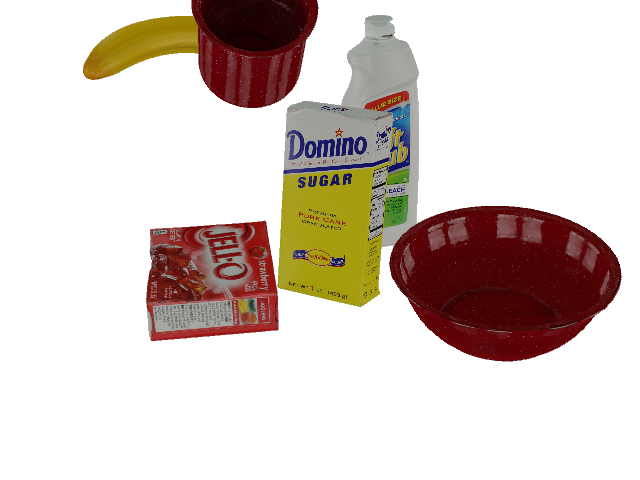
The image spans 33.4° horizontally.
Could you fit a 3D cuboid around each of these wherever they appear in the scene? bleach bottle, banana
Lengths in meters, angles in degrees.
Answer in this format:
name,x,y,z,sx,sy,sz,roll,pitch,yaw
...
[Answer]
name,x,y,z,sx,sy,sz,roll,pitch,yaw
bleach bottle,0.057,-0.117,1.163,0.102,0.251,0.068,-6,26,-8
banana,-0.152,-0.196,1.074,0.197,0.070,0.037,-9,-38,-31

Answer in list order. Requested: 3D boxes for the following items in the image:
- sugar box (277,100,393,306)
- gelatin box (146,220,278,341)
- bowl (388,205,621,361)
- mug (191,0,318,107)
name,x,y,z,sx,sy,sz,roll,pitch,yaw
sugar box,0.012,-0.035,0.983,0.093,0.176,0.048,11,20,26
gelatin box,-0.064,0.021,0.629,0.073,0.030,0.089,-4,29,-4
bowl,0.129,0.037,0.765,0.162,0.055,0.162,-1,32,1
mug,-0.045,-0.163,0.821,0.093,0.117,0.081,36,-24,11
